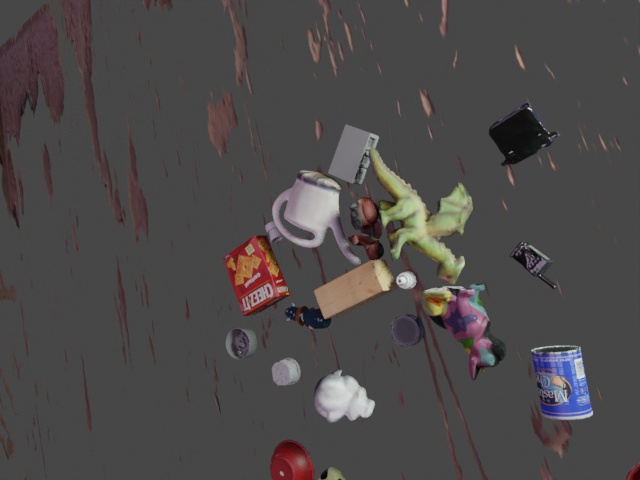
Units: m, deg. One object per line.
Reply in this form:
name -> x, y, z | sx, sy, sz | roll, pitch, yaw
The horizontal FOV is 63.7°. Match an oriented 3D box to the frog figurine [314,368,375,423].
frog figurine -> 0.064, 0.447, 1.427 | 0.161, 0.121, 0.138 | 31, 85, 43

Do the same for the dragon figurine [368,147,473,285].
dragon figurine -> 0.275, -0.080, 1.354 | 0.242, 0.122, 0.413 | -14, 81, 15

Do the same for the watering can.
watering can -> 0.005, -0.076, 1.511 | 0.350, 0.104, 0.223 | 24, 100, 31
